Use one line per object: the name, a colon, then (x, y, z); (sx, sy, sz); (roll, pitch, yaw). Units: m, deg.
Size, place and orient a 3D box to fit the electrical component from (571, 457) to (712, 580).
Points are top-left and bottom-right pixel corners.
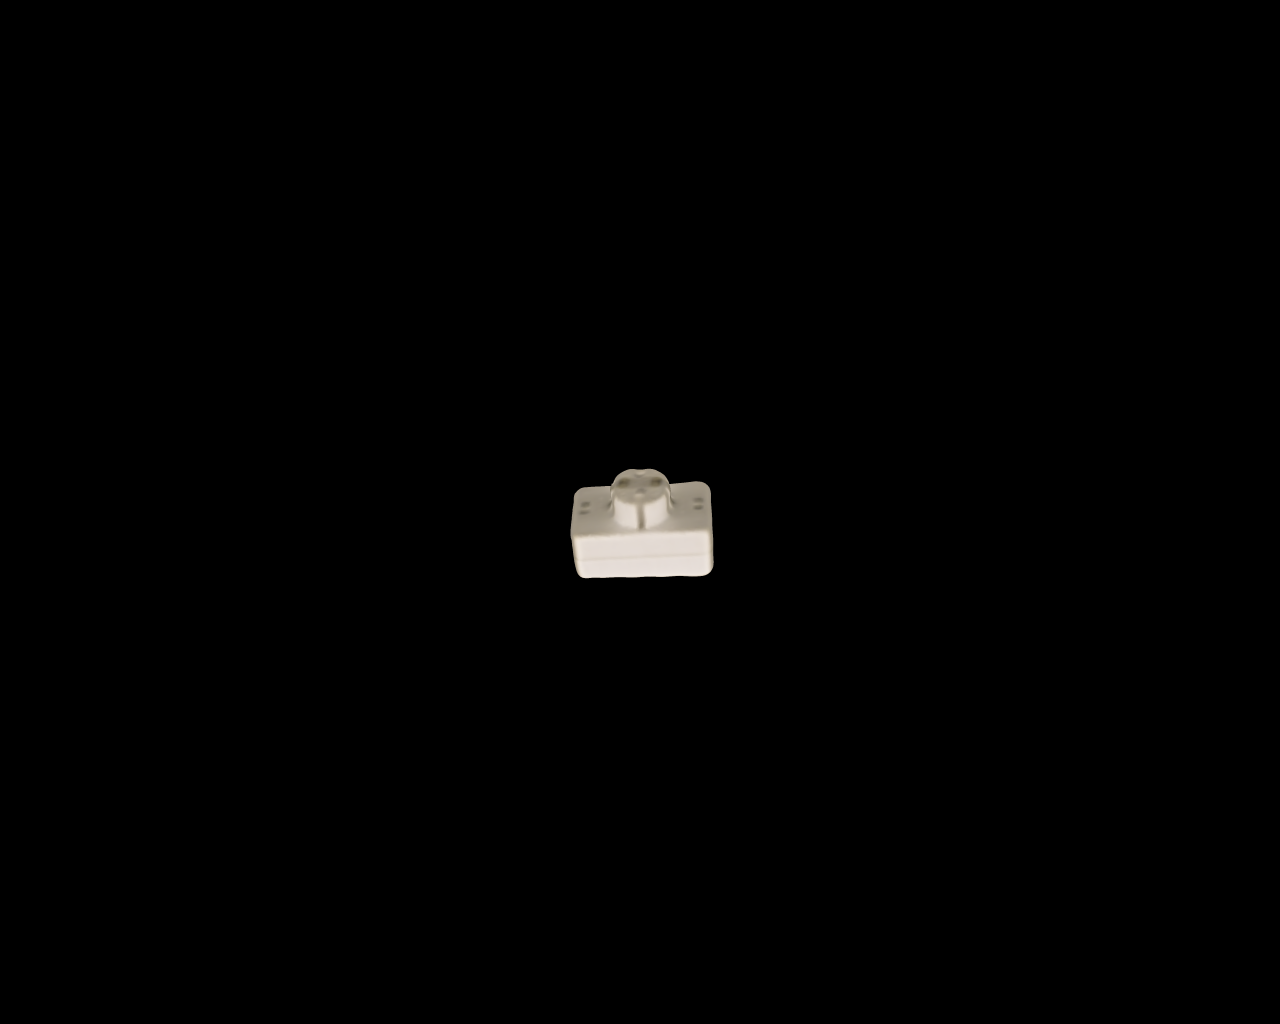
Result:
electrical component: (0.001, -0.003, 0.650); (0.083, 0.075, 0.047); (-2, 40, 2)
